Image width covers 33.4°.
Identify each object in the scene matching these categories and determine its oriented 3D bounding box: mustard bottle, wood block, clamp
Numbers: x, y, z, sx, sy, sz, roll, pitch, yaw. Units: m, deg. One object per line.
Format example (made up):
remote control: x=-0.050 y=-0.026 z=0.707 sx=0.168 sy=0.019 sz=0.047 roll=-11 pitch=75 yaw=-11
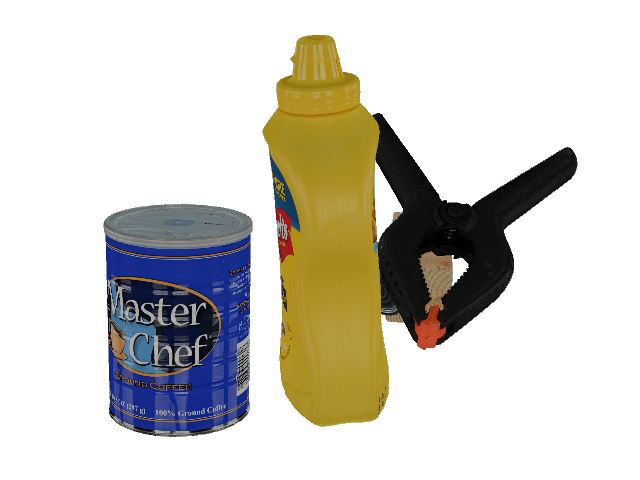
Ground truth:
mustard bottle: x=0.003 y=-0.009 z=0.547 sx=0.058 sy=0.192 sz=0.096 roll=-5 pitch=22 yaw=-4
wood block: x=0.148 y=0.038 z=1.592 sx=0.091 sy=0.090 sz=0.206 roll=4 pitch=24 yaw=4
clamp: x=0.085 y=-0.014 z=0.767 sx=0.165 sy=0.209 sz=0.036 roll=16 pitch=-41 yaw=13

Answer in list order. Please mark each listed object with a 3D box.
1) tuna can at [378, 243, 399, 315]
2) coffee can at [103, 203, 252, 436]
tuna can: x=0.069 y=0.045 z=1.219 sx=0.086 sy=0.086 sz=0.033 roll=0 pitch=38 yaw=49
coffee can: x=-0.100 y=0.053 z=0.756 sx=0.103 sy=0.140 sz=0.103 roll=1 pitch=15 yaw=-1
